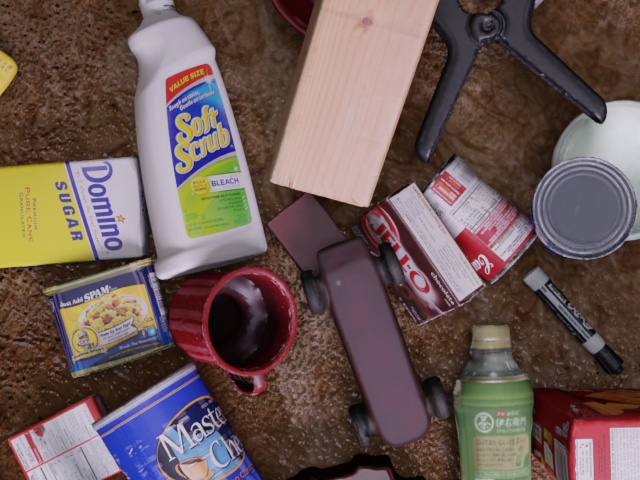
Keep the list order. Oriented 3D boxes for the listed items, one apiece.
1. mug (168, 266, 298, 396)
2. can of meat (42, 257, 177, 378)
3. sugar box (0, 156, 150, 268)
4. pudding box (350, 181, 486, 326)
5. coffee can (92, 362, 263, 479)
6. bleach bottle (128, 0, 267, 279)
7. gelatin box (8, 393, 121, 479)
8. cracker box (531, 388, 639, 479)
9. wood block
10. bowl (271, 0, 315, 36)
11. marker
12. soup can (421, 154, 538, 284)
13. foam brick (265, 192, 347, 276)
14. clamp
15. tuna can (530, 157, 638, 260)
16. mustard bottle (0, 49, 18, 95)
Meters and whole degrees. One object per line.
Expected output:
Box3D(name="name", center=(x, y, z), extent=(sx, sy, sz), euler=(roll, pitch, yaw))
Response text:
Box3D(name="mug", center=(-0.076, 0.080, 0.930), extent=(0.093, 0.082, 0.117), euler=(-25, 103, -31))
Box3D(name="can of meat", center=(-0.186, 0.069, 0.957), extent=(0.102, 0.057, 0.084), euler=(-17, 89, 0))
Box3D(name="sugar box", center=(-0.247, -0.023, 0.966), extent=(0.176, 0.048, 0.093), euler=(-5, 89, 2))
Box3D(name="pudding box", center=(0.083, 0.013, 0.934), extent=(0.039, 0.090, 0.113), euler=(-36, 88, -23))
Box3D(name="coffee can", center=(-0.118, 0.192, 0.927), extent=(0.103, 0.103, 0.140), euler=(-32, 88, 0))
Box3D(name="bleach bottle", center=(-0.124, -0.098, 0.949), extent=(0.102, 0.068, 0.251), euler=(-13, 86, -30))
Box3D(name="gelatin box", center=(-0.226, 0.191, 0.966), extent=(0.089, 0.030, 0.073), euler=(-27, 89, 0))
Box3D(name="cracker box", center=(0.296, 0.163, 0.890), extent=(0.213, 0.164, 0.072), euler=(-2, 90, 1))
Box3D(name="wood block", center=(0.028, -0.145, 0.896), extent=(0.090, 0.090, 0.206), euler=(15, 116, -7))
Box3D(name="bowl", center=(0.028, -0.247, 0.964), extent=(0.162, 0.055, 0.162), euler=(0, 89, 1))
Box3D(name="marker", center=(0.231, 0.074, 0.967), extent=(0.020, 0.020, 0.121), euler=(-42, 88, -1))
Box3D(name="soup can", center=(0.136, -0.020, 0.948), extent=(0.102, 0.068, 0.068), euler=(41, 89, 3))
Box3D(name="foam brick", center=(-0.006, 0.001, 0.957), extent=(0.051, 0.053, 0.078), euler=(-37, 87, 0))
Box3D(name="clamp", center=(0.135, -0.173, 0.916), extent=(0.164, 0.036, 0.210), euler=(-19, 87, 4))
Box3D(name="tuna can", center=(0.221, -0.026, 0.899), extent=(0.086, 0.033, 0.086), euler=(0, 89, 6))
Box3D(name="mustard bottle", center=(-0.364, -0.108, 0.964), extent=(0.096, 0.058, 0.191), euler=(34, 89, -17))
